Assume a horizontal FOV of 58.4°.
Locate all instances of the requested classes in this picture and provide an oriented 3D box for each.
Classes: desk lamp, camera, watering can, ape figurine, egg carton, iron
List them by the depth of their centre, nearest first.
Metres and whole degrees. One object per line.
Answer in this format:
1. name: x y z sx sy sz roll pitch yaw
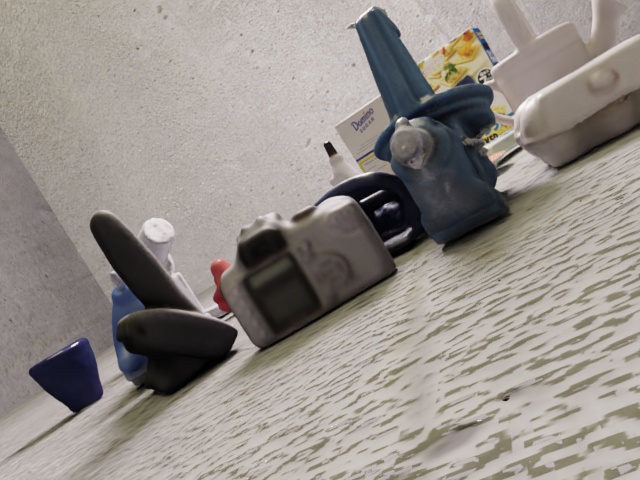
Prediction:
1. egg carton: 0.254 -0.128 0.528 0.150 0.069 0.107 -30 3 15
2. camera: -0.018 0.015 0.540 0.143 0.101 0.137 -31 3 3
3. watering can: 0.253 -0.207 0.646 0.172 0.194 0.101 -30 3 10
4. iron: -0.230 0.101 0.800 0.119 0.141 0.258 -31 3 -8
5. ape figurine: -0.144 0.071 0.934 0.078 0.092 0.076 -31 3 -11
6. desk lamp: -0.280 0.074 1.053 0.118 0.213 0.202 -34 4 -42

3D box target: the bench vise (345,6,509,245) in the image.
1. bench vise: 0.095 -0.119 0.500 0.121 0.220 0.207 -30 3 6

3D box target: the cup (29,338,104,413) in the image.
1. cup: -0.370 0.207 0.871 0.091 0.095 0.118 -31 3 2

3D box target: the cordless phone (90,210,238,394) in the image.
1. cordless phone: -0.178 0.058 0.593 0.094 0.185 0.147 -33 4 -33

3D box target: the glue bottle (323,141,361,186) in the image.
1. glue bottle: 0.053 -0.099 1.018 0.078 0.173 0.037 -28 4 38

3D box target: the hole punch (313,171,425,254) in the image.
1. hole punch: 0.059 -0.030 0.613 0.108 0.091 0.101 -28 4 41
